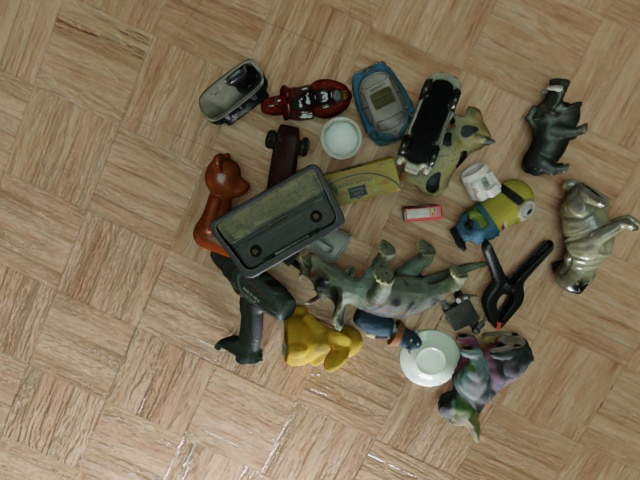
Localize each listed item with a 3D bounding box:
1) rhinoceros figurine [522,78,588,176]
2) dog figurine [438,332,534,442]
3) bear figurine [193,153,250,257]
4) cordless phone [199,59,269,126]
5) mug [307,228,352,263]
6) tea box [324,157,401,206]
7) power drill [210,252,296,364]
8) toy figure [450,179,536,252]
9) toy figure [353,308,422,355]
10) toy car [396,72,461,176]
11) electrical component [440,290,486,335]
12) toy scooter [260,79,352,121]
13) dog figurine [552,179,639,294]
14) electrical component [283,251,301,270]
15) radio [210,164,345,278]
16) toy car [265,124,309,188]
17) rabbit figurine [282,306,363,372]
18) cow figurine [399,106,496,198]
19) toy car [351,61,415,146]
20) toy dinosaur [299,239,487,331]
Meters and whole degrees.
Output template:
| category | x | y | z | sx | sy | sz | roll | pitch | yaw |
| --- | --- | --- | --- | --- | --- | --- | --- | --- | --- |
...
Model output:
| category | x | y | z | sx | sy | sz | roll | pitch | yaw |
| --- | --- | --- | --- | --- | --- | --- | --- | --- | --- |
| rhinoceros figurine | 0.455 | -0.217 | 1.053 | 0.112 | 0.073 | 0.190 | 16 | 103 | 12 |
| dog figurine | 0.348 | 0.310 | 1.134 | 0.192 | 0.108 | 0.219 | -2 | 104 | 2 |
| bear figurine | -0.184 | -0.072 | 1.099 | 0.132 | 0.120 | 0.195 | 19 | 96 | -3 |
| cordless phone | -0.174 | -0.281 | 1.025 | 0.146 | 0.184 | 0.088 | -34 | 101 | 9 |
| mug | -0.002 | -0.003 | 1.105 | 0.107 | 0.109 | 0.080 | 35 | 108 | 11 |
| tea box | 0.071 | -0.115 | 1.081 | 0.170 | 0.098 | 0.068 | -14 | 99 | 5 |
| power drill | -0.162 | 0.143 | 1.139 | 0.232 | 0.086 | 0.207 | 25 | 104 | 28 |
| toy figure | 0.346 | -0.051 | 1.081 | 0.180 | 0.082 | 0.089 | -30 | 89 | 12 |
| toy figure | 0.147 | 0.189 | 1.149 | 0.154 | 0.058 | 0.064 | 29 | 106 | -6 |
| toy car | 0.205 | -0.217 | 1.008 | 0.074 | 0.056 | 0.201 | 21 | 86 | 6 |
| electrical component | 0.304 | 0.153 | 1.137 | 0.078 | 0.045 | 0.102 | -23 | 98 | 6 |
| toy scooter | -0.029 | -0.270 | 1.041 | 0.184 | 0.135 | 0.075 | -7 | 98 | 4 |
| dog figurine | 0.509 | -0.005 | 1.077 | 0.172 | 0.121 | 0.190 | 51 | 121 | 28 |
| electrical component | -0.060 | 0.023 | 1.125 | 0.119 | 0.075 | 0.047 | 36 | 101 | 1 |
| radio | -0.075 | -0.034 | 1.011 | 0.230 | 0.073 | 0.131 | -29 | 98 | 4 |
| toy car | -0.077 | -0.135 | 1.110 | 0.089 | 0.053 | 0.202 | 13 | 105 | 12 |
| rabbit figurine | 0.012 | 0.208 | 1.128 | 0.173 | 0.162 | 0.121 | 5 | 88 | -15 |
| cow figurine | 0.257 | -0.175 | 1.064 | 0.127 | 0.085 | 0.195 | 31 | 98 | 4 |
| toy car | 0.126 | -0.268 | 1.048 | 0.109 | 0.103 | 0.161 | -23 | 100 | 7 |
| toy dinosaur | 0.156 | 0.100 | 1.084 | 0.405 | 0.131 | 0.192 | 7 | 137 | -25 |
